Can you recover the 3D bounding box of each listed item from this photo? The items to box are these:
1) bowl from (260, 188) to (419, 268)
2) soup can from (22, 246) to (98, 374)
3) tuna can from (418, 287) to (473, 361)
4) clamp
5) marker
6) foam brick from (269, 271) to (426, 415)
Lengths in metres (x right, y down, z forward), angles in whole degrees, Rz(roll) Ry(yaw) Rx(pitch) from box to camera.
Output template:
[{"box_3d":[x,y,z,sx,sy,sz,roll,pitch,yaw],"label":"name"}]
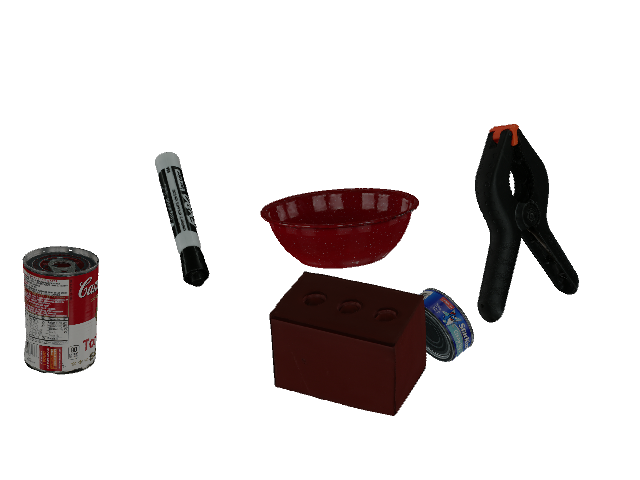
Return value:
[{"box_3d":[0.021,-0.010,1.086,0.162,0.055,0.162,-5,14,1],"label":"bowl"},{"box_3d":[-0.241,0.065,0.988,0.068,0.102,0.068,5,19,-2],"label":"soup can"},{"box_3d":[0.139,0.101,1.261,0.033,0.086,0.086,-35,16,-23],"label":"tuna can"},{"box_3d":[0.168,-0.013,0.941,0.120,0.171,0.039,-26,11,-40],"label":"clamp"},{"box_3d":[-0.102,-0.016,0.788,0.020,0.121,0.020,-13,-36,-10],"label":"marker"},{"box_3d":[0.017,0.058,0.614,0.078,0.051,0.052,11,31,21],"label":"foam brick"}]
